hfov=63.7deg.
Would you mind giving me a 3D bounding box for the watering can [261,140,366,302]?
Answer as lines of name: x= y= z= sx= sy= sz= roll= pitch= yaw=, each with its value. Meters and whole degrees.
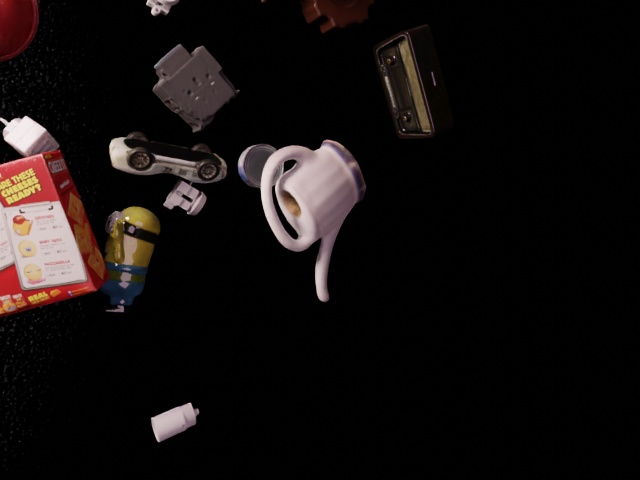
watering can: x=0.003 y=-0.053 z=1.052 sx=0.227 sy=0.105 sz=0.341 roll=-42 pitch=126 yaw=-24
